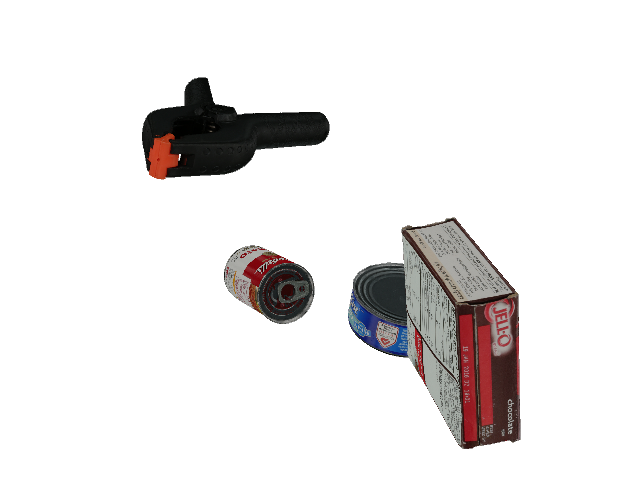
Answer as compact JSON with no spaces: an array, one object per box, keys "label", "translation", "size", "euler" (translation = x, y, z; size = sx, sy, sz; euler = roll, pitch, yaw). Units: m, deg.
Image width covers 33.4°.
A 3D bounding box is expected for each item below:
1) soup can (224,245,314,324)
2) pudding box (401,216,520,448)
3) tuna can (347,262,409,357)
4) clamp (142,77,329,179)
[{"label":"soup can","translation":[-0.059,0.048,1.191],"size":[0.068,0.068,0.102],"euler":[0,11,-27]},{"label":"pudding box","translation":[0.078,0.049,0.603],"size":[0.039,0.090,0.113],"euler":[-9,24,-10]},{"label":"tuna can","translation":[0.065,0.054,0.841],"size":[0.086,0.034,0.086],"euler":[7,31,-4]},{"label":"clamp","translation":[-0.082,-0.083,0.771],"size":[0.120,0.039,0.171],"euler":[17,21,26]}]
